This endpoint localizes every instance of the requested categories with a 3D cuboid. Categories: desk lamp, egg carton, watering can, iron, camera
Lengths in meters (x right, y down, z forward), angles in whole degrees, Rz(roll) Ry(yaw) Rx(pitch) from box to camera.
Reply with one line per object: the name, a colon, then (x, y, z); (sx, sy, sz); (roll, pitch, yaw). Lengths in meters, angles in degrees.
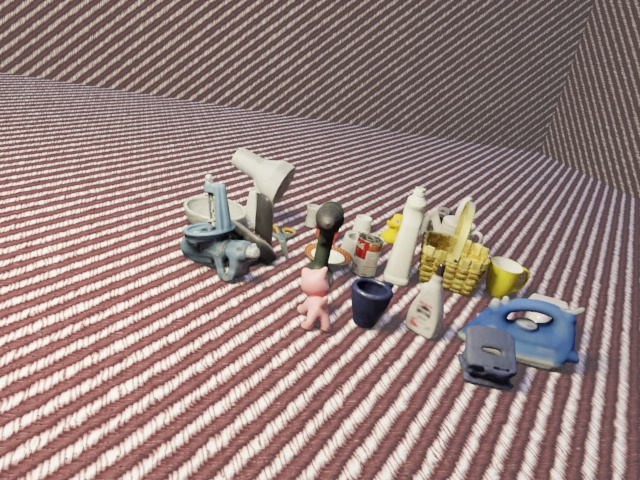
desk lamp: (-0.183, -0.142, 1.611); (0.203, 0.213, 0.118); (18, 23, 12)
egg carton: (0.560, 0.191, 1.408); (0.107, 0.069, 0.150); (16, 23, 9)
watering can: (0.405, -0.040, 1.711); (0.172, 0.194, 0.101); (16, 23, 9)
iron: (0.447, 0.186, 1.265); (0.258, 0.141, 0.118); (13, 22, 0)
camera: (0.416, -0.056, 1.877); (0.143, 0.101, 0.137); (20, 23, 17)

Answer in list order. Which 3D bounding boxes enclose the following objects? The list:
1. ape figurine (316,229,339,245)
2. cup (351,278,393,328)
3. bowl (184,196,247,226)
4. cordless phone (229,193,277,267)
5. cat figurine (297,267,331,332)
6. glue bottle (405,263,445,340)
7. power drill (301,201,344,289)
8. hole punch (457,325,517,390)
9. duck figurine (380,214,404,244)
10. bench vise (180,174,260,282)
ape figurine: (0.028, -0.037, 1.635); (0.078, 0.092, 0.075); (-9, 30, -41)
cup: (0.113, 0.140, 1.256); (0.091, 0.095, 0.118); (29, 28, 35)
bowl: (-0.283, -0.056, 1.536); (0.167, 0.075, 0.167); (11, 22, -4)
cordless phone: (-0.164, -0.041, 1.419); (0.147, 0.185, 0.094); (30, 28, 37)
cat figurine: (-0.007, 0.115, 1.221); (0.067, 0.118, 0.127); (5, 23, -17)
glue bottle: (0.242, 0.128, 1.250); (0.078, 0.173, 0.037); (25, 26, 28)
power drill: (0.013, 0.005, 1.374); (0.075, 0.208, 0.229); (13, 22, 1)
hole punch: (0.343, 0.236, 1.156); (0.108, 0.091, 0.101); (12, 22, -2)
duck figurine: (0.240, -0.038, 1.760); (0.105, 0.086, 0.077); (-3, 27, -33)
bench vise: (-0.218, -0.031, 1.319); (0.207, 0.220, 0.121); (16, 23, 8)
